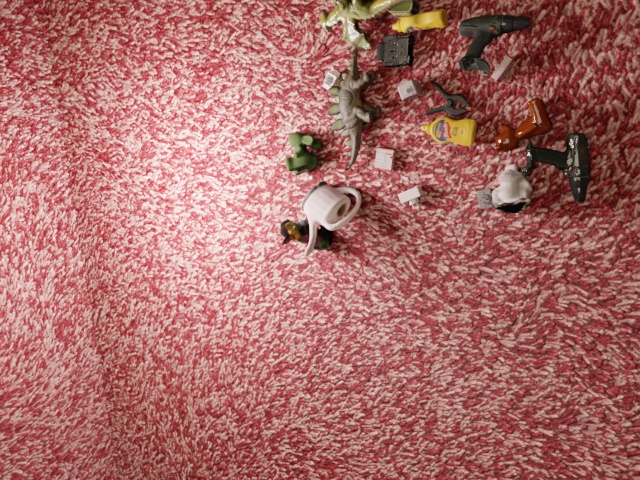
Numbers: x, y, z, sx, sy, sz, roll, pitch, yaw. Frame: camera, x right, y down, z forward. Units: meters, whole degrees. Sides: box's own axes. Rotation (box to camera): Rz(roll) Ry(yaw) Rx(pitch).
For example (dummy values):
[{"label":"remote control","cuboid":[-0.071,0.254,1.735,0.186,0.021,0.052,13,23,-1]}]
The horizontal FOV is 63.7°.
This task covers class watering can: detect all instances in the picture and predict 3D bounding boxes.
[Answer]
[{"label":"watering can","cuboid":[0.006,-0.104,2.064,0.351,0.102,0.227,-44,55,-15]}]

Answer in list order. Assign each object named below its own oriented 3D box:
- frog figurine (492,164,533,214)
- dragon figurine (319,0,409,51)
[{"label":"frog figurine","cuboid":[0.666,-0.177,1.799,0.136,0.121,0.163,-24,53,37]},{"label":"dragon figurine","cuboid":[0.157,-0.815,1.898,0.413,0.124,0.237,23,145,28]}]
